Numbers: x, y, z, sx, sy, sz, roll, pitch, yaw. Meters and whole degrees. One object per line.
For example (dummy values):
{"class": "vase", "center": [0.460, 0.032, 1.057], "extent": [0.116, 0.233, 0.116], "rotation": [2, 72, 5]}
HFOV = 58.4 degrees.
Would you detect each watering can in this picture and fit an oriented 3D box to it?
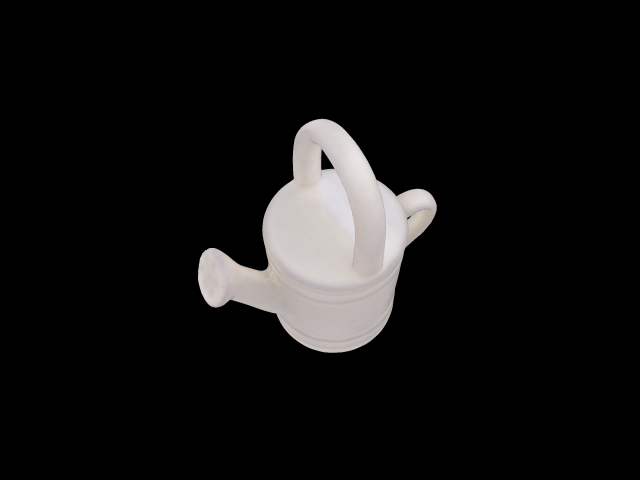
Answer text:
{"class": "watering can", "center": [0.005, 0.003, 0.399], "extent": [0.100, 0.194, 0.173], "rotation": [37, 65, 21]}
